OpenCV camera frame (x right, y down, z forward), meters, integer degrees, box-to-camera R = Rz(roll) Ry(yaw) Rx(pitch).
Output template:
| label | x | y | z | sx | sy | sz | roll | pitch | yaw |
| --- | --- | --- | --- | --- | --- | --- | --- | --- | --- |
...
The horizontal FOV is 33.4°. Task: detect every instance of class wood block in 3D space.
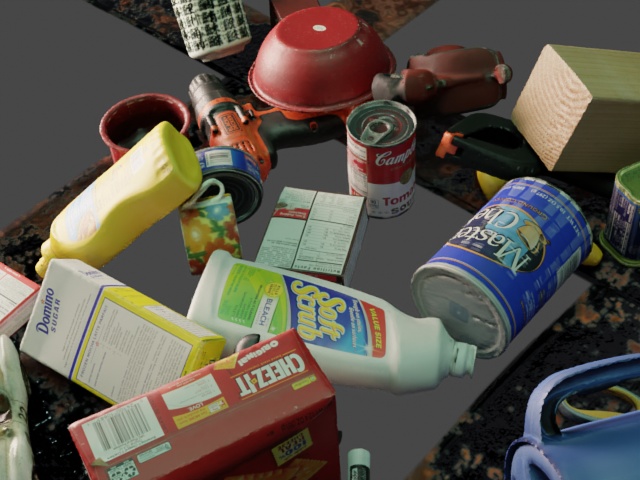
| label | x | y | z | sx | sy | sz | roll | pitch | yaw |
| --- | --- | --- | --- | --- | --- | --- | --- | --- | --- |
| wood block | 0.307 | -0.126 | 1.048 | 0.205 | 0.091 | 0.090 | -1 | 42 | -26 |

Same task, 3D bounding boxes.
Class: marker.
| label | x | y | z | sx | sy | sz | roll | pitch | yaw |
| --- | --- | --- | --- | --- | --- | --- | --- | --- | --- |
| marker | 0.030 | 0.221 | 0.841 | 0.020 | 0.020 | 0.121 | -1 | 47 | 4 |

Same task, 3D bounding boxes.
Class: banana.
| label | x | y | z | sx | sy | sz | roll | pitch | yaw |
| --- | --- | --- | --- | --- | --- | --- | --- | --- | --- |
| banana | 0.205 | -0.041 | 1.061 | 0.069 | 0.037 | 0.198 | -16 | 48 | -10 |

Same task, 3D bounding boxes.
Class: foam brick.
| label | x | y | z | sx | sy | sz | roll | pitch | yaw |
| --- | --- | --- | --- | --- | --- | --- | --- | --- | --- |
| foam brick | -0.027 | -0.245 | 1.243 | 0.051 | 0.078 | 0.053 | -14 | 47 | -11 |

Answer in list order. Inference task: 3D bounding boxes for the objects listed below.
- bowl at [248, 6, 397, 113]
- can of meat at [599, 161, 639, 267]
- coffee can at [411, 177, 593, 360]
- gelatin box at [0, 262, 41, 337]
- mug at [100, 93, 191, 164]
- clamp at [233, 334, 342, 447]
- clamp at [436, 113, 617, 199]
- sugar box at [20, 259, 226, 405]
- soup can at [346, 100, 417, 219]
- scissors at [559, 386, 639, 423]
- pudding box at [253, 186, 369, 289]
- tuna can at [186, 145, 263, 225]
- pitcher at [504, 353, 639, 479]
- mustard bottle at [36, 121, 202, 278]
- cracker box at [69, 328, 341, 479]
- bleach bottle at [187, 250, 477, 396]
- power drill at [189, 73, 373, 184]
| label | x | y | z | sx | sy | sz | roll | pitch | yaw |
| --- | --- | --- | --- | --- | --- | --- | --- | --- | --- |
| bowl | 0.000 | -0.203 | 1.140 | 0.162 | 0.055 | 0.162 | -4 | 41 | 4 |
| can of meat | 0.322 | -0.034 | 1.012 | 0.102 | 0.084 | 0.057 | -22 | 49 | -16 |
| coffee can | 0.164 | 0.024 | 0.958 | 0.103 | 0.103 | 0.140 | 30 | 56 | 28 |
| gelatin box | -0.317 | 0.065 | 1.009 | 0.073 | 0.030 | 0.089 | 26 | 54 | 24 |
| mug | -0.174 | -0.101 | 1.116 | 0.093 | 0.081 | 0.117 | -2 | 47 | 3 |
| clamp | -0.069 | 0.172 | 0.870 | 0.120 | 0.039 | 0.171 | 38 | 75 | 16 |
| clamp | 0.204 | -0.098 | 1.075 | 0.209 | 0.036 | 0.165 | 4 | 38 | -25 |
| sugar box | -0.174 | 0.091 | 0.931 | 0.176 | 0.093 | 0.048 | 26 | 9 | 27 |
| soup can | 0.062 | -0.079 | 1.062 | 0.068 | 0.102 | 0.068 | -2 | 47 | 2 |
| scissors | 0.294 | 0.165 | 0.874 | 0.202 | 0.016 | 0.096 | 12 | 50 | 15 |
| pudding box | -0.007 | 0.001 | 1.038 | 0.090 | 0.039 | 0.113 | 8 | 50 | 12 |
| tuna can | -0.100 | -0.052 | 1.062 | 0.086 | 0.086 | 0.034 | -9 | 49 | -4 |
| pitcher | 0.267 | 0.170 | 0.789 | 0.242 | 0.149 | 0.145 | -14 | 46 | -13 |
| mustard bottle | -0.200 | -0.025 | 1.022 | 0.192 | 0.058 | 0.096 | -38 | 38 | 15 |
| cracker box | -0.069 | 0.177 | 0.757 | 0.164 | 0.214 | 0.072 | -23 | 51 | -16 |
| bleach bottle | 0.014 | 0.079 | 0.948 | 0.251 | 0.068 | 0.102 | 10 | 51 | 11 |
| power drill | -0.039 | -0.141 | 1.164 | 0.187 | 0.057 | 0.184 | -19 | 48 | -10 |
